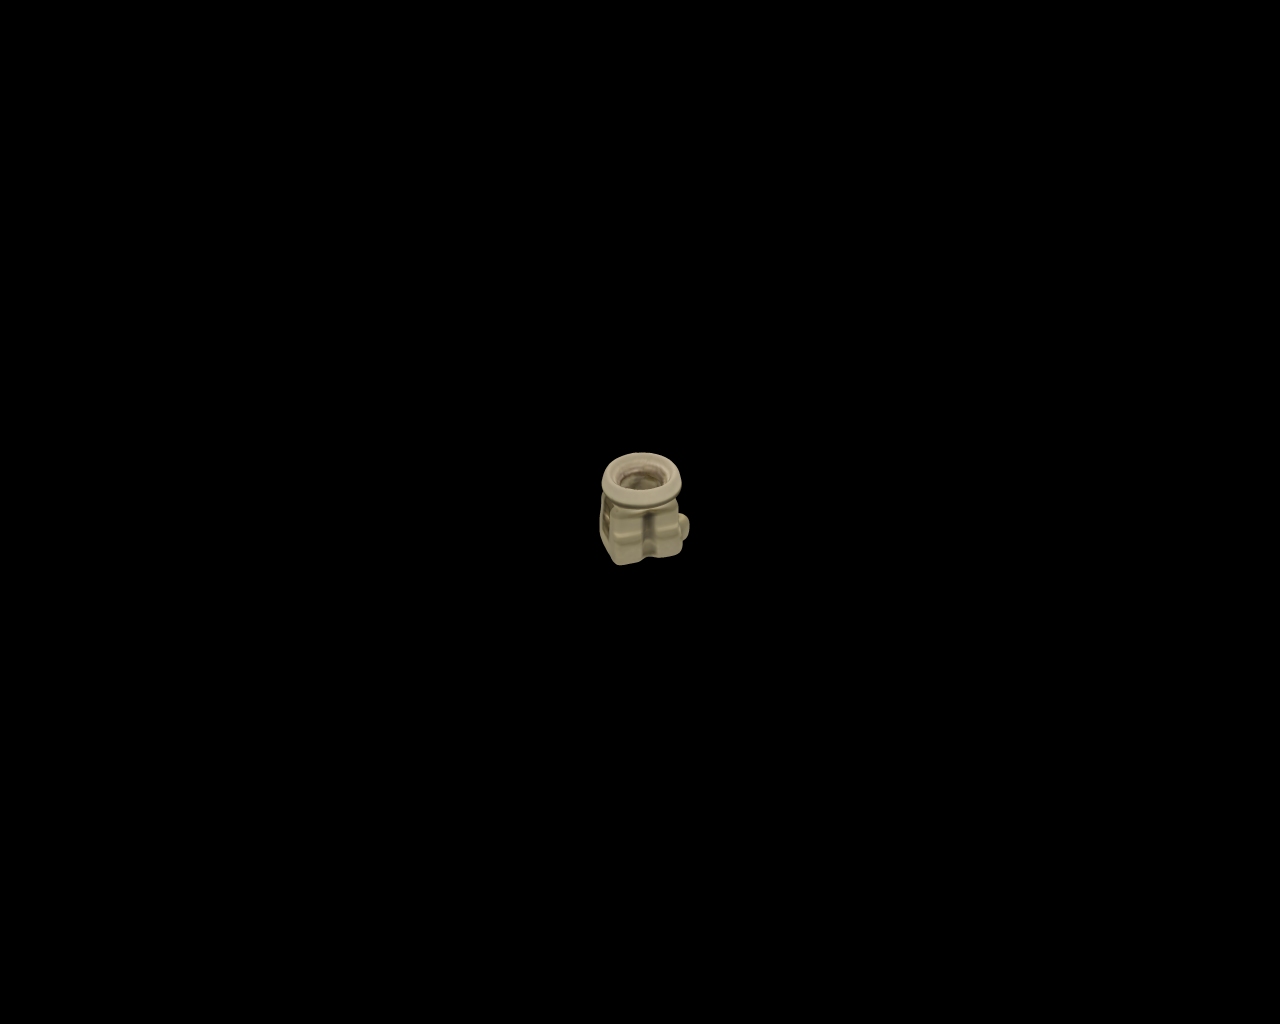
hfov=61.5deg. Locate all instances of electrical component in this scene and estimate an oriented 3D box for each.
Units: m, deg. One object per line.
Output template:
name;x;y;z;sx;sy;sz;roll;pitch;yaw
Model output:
electrical component;0.001;-0.003;0.650;0.066;0.055;0.048;-11;36;-16
